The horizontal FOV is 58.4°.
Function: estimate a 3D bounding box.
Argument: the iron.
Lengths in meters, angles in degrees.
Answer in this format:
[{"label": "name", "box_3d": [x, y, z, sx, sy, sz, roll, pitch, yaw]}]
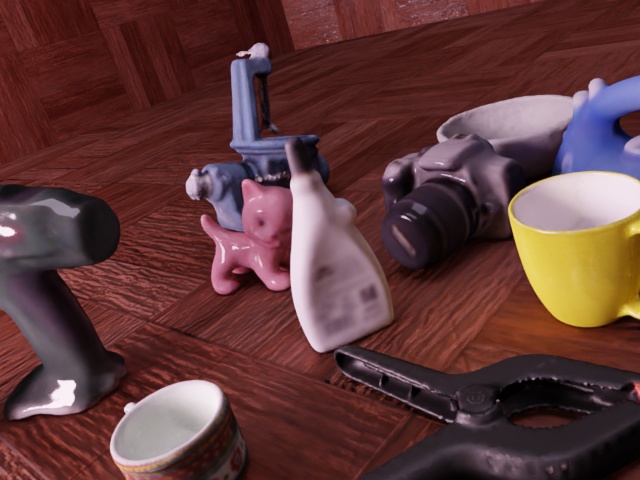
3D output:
[{"label": "iron", "box_3d": [0.280, -0.079, 0.486, 0.119, 0.142, 0.257, -23, 24, -15]}]

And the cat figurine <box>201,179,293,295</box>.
[{"label": "cat figurine", "box_3d": [-0.065, -0.011, 0.594, 0.127, 0.118, 0.067, -7, 25, 21]}]

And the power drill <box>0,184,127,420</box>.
[{"label": "power drill", "box_3d": [-0.261, 0.046, 0.481, 0.229, 0.209, 0.075, -11, 24, 13]}]

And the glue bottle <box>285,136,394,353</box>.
[{"label": "glue bottle", "box_3d": [0.004, 0.002, 0.449, 0.078, 0.173, 0.037, -21, 24, -11]}]

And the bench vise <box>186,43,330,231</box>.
[{"label": "bench vise", "box_3d": [-0.082, -0.131, 0.744, 0.121, 0.220, 0.208, -1, 28, 32]}]

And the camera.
[{"label": "camera", "box_3d": [0.109, -0.039, 0.563, 0.137, 0.101, 0.142, -34, 29, -34]}]

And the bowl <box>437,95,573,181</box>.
[{"label": "bowl", "box_3d": [0.228, -0.112, 0.679, 0.167, 0.075, 0.167, -14, 23, 6]}]
